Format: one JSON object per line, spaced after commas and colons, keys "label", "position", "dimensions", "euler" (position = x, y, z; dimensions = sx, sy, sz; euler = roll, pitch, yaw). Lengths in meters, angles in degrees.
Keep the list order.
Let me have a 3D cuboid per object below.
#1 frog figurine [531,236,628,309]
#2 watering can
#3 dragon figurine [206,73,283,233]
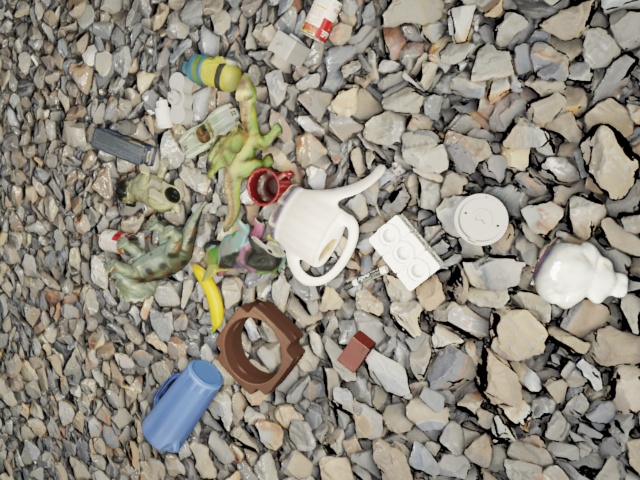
{"label": "frog figurine", "position": [0.503, 0.075, 0.997], "dimensions": [0.161, 0.121, 0.138], "euler": [29, 87, 32]}
{"label": "watering can", "position": [0.004, -0.062, 1.222], "dimensions": [0.226, 0.104, 0.344], "euler": [32, 106, 20]}
{"label": "dragon figurine", "position": [-0.214, -0.194, 1.246], "dimensions": [0.123, 0.244, 0.407], "euler": [21, 100, 17]}
